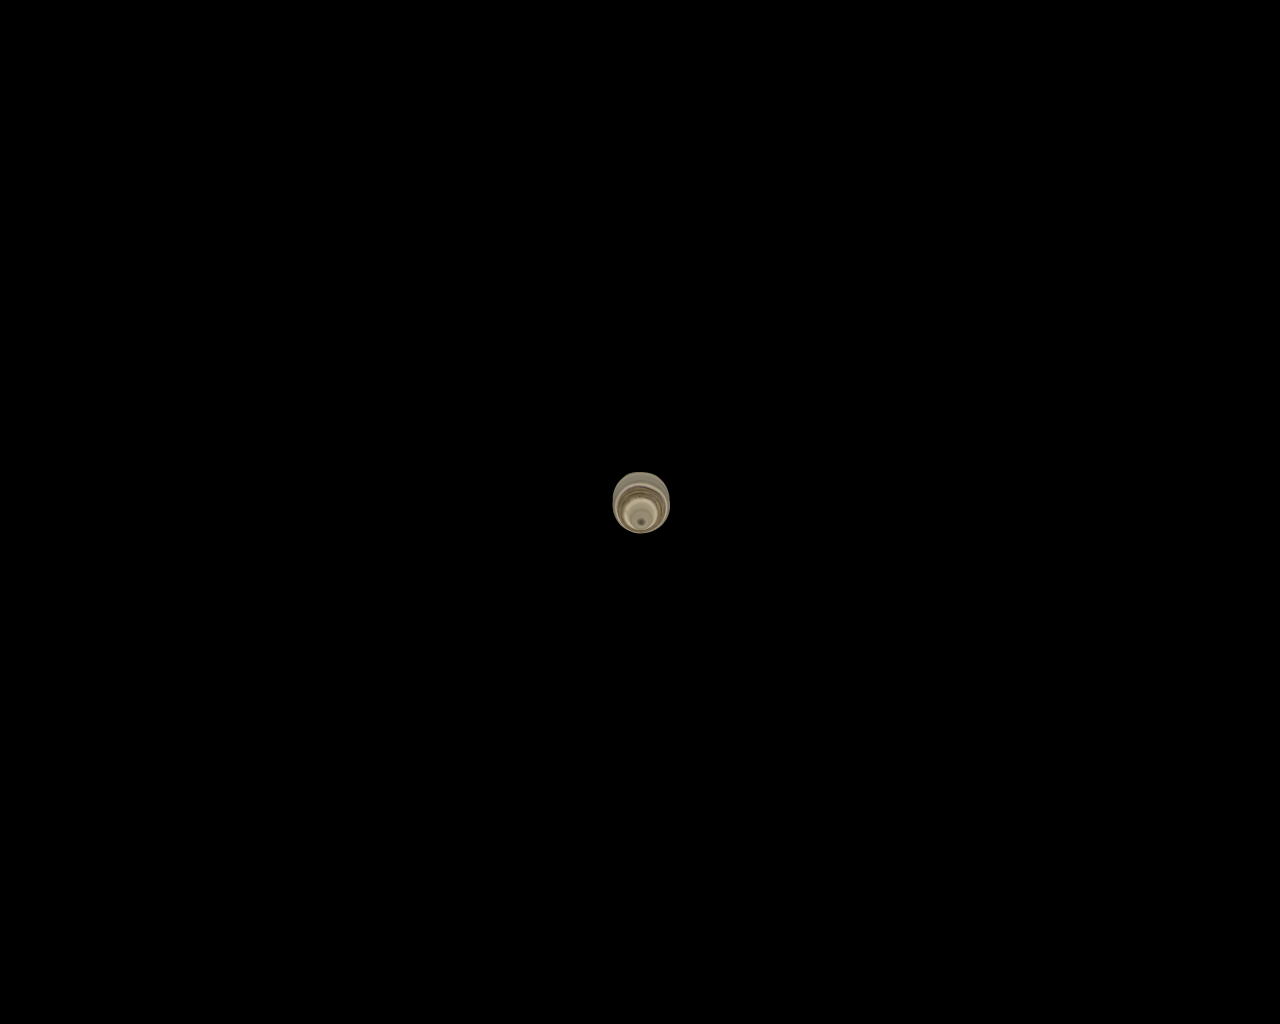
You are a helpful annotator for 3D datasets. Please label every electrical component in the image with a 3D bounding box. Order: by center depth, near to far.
[{"bbox_3d":[0.001,-0.003,0.650,0.035,0.035,0.061,0,16,0],"label":"electrical component"}]
